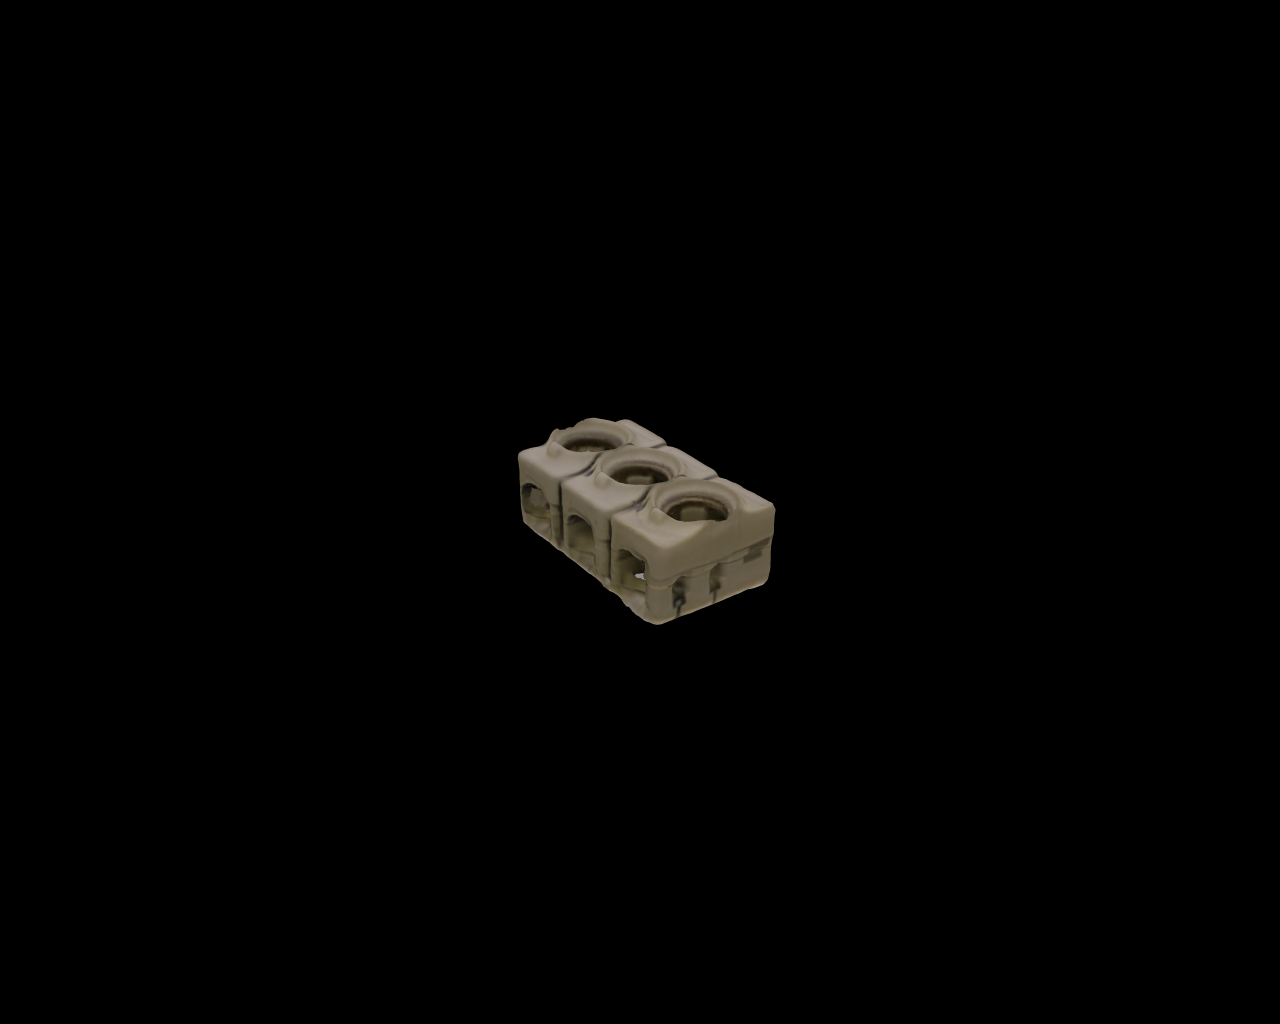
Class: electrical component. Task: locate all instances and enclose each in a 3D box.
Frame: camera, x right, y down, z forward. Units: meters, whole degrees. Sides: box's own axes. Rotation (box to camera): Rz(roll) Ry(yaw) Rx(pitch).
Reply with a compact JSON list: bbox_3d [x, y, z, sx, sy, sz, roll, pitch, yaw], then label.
[{"bbox_3d":[0.001,-0.003,0.650,0.090,0.061,0.150,-20,35,-31],"label":"electrical component"}]
